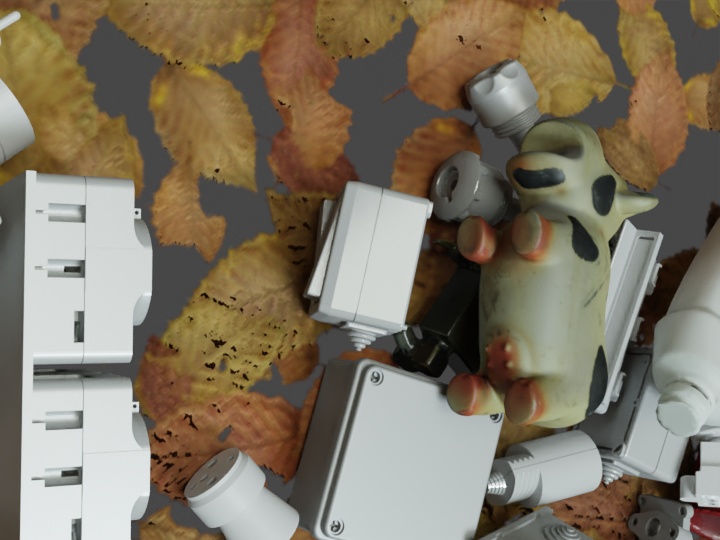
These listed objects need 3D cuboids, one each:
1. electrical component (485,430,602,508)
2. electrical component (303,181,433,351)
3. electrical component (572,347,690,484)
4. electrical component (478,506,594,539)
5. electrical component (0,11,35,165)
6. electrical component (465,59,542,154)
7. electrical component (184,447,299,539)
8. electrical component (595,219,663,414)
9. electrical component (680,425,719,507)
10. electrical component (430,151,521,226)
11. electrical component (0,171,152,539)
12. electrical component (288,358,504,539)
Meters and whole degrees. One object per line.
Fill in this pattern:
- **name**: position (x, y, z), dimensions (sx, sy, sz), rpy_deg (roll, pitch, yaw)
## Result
- **electrical component**: position (0.118, 0.137, 0.724), dimensions (0.081, 0.043, 0.043), rpy_deg (-8, 92, -27)
- **electrical component**: position (0.000, 0.000, 0.653), dimensions (0.061, 0.062, 0.096), rpy_deg (13, 82, -7)
- **electrical component**: position (0.195, 0.108, 0.756), dimensions (0.061, 0.062, 0.096), rpy_deg (28, 76, -24)
- **electrical component**: position (0.104, 0.208, 0.680), dimensions (0.100, 0.048, 0.099), rpy_deg (-8, 118, -50)
- **electrical component**: position (-0.212, -0.122, 0.556), dimensions (0.074, 0.052, 0.138), rpy_deg (-40, 106, -23)
- **electrical component**: position (0.102, -0.107, 0.726), dimensions (0.043, 0.043, 0.062), rpy_deg (-39, 107, -23)
- **electrical component**: position (-0.069, 0.137, 0.626), dimensions (0.045, 0.045, 0.055), rpy_deg (-44, 107, -22)
- **electrical component**: position (0.158, 0.031, 0.737), dimensions (0.063, 0.079, 0.121), rpy_deg (35, 72, -45)
- **electrical component**: position (0.251, 0.129, 0.727), dimensions (0.048, 0.066, 0.055), rpy_deg (51, 43, -58)
- **electrical component**: position (0.081, -0.048, 0.713), dimensions (0.062, 0.048, 0.048), rpy_deg (20, 79, -32)
- **electrical component**: position (-0.152, 0.049, 0.551), dimensions (0.060, 0.105, 0.186), rpy_deg (1, 88, -28)
- **electrical component**: position (0.023, 0.120, 0.668), dimensions (0.109, 0.056, 0.108), rpy_deg (20, 79, -26)
